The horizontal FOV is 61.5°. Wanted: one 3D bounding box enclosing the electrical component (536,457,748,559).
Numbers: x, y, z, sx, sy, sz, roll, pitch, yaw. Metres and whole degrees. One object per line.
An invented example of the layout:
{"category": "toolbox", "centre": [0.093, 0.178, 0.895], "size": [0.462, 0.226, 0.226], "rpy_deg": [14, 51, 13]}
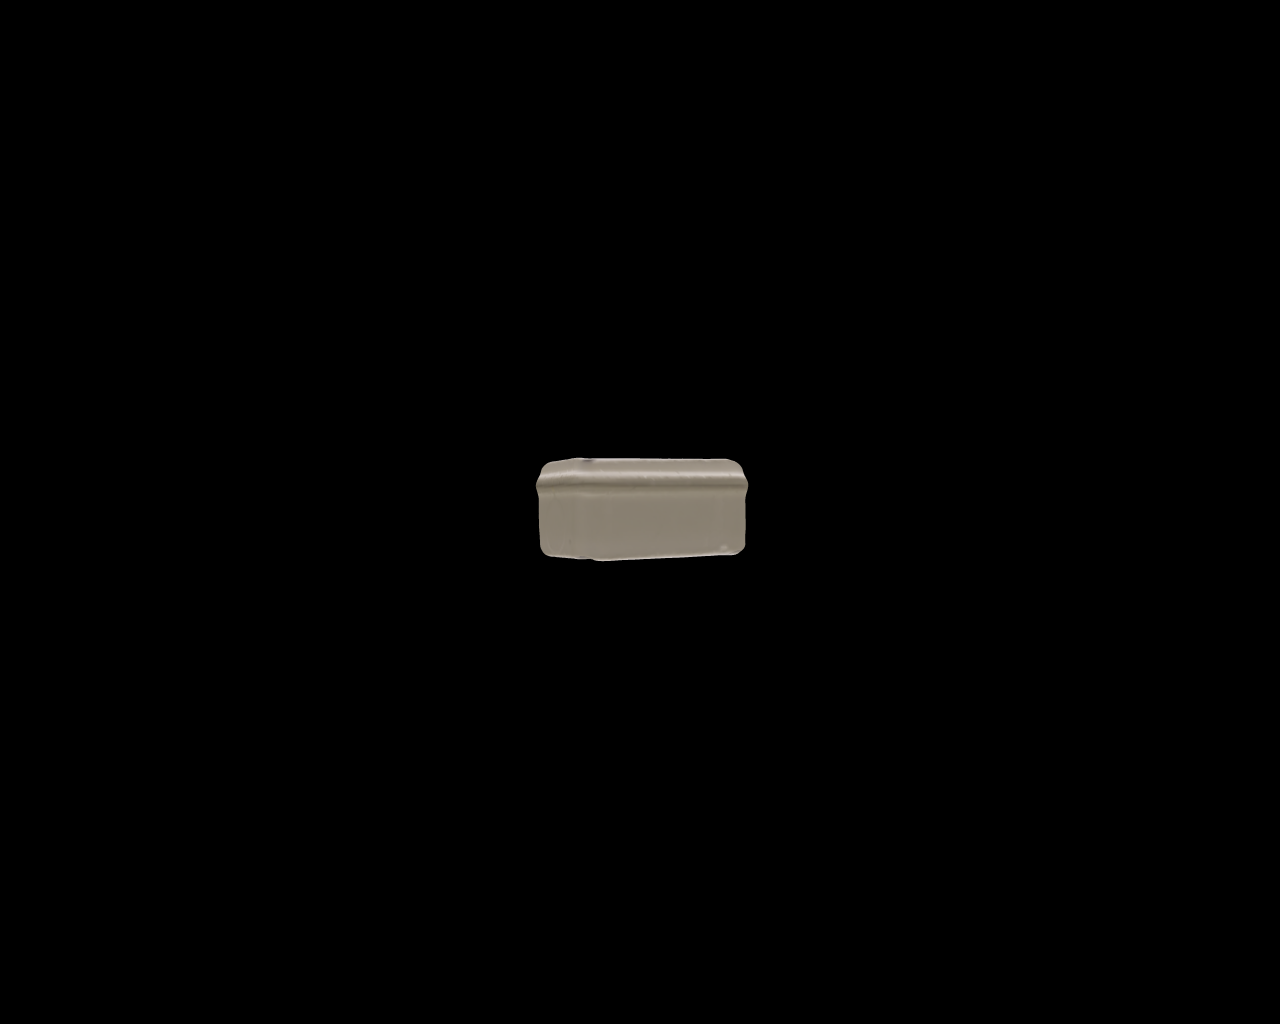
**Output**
{"category": "electrical component", "centre": [0.001, -0.003, 0.650], "size": [0.113, 0.057, 0.078], "rpy_deg": [0, 0, -25]}
